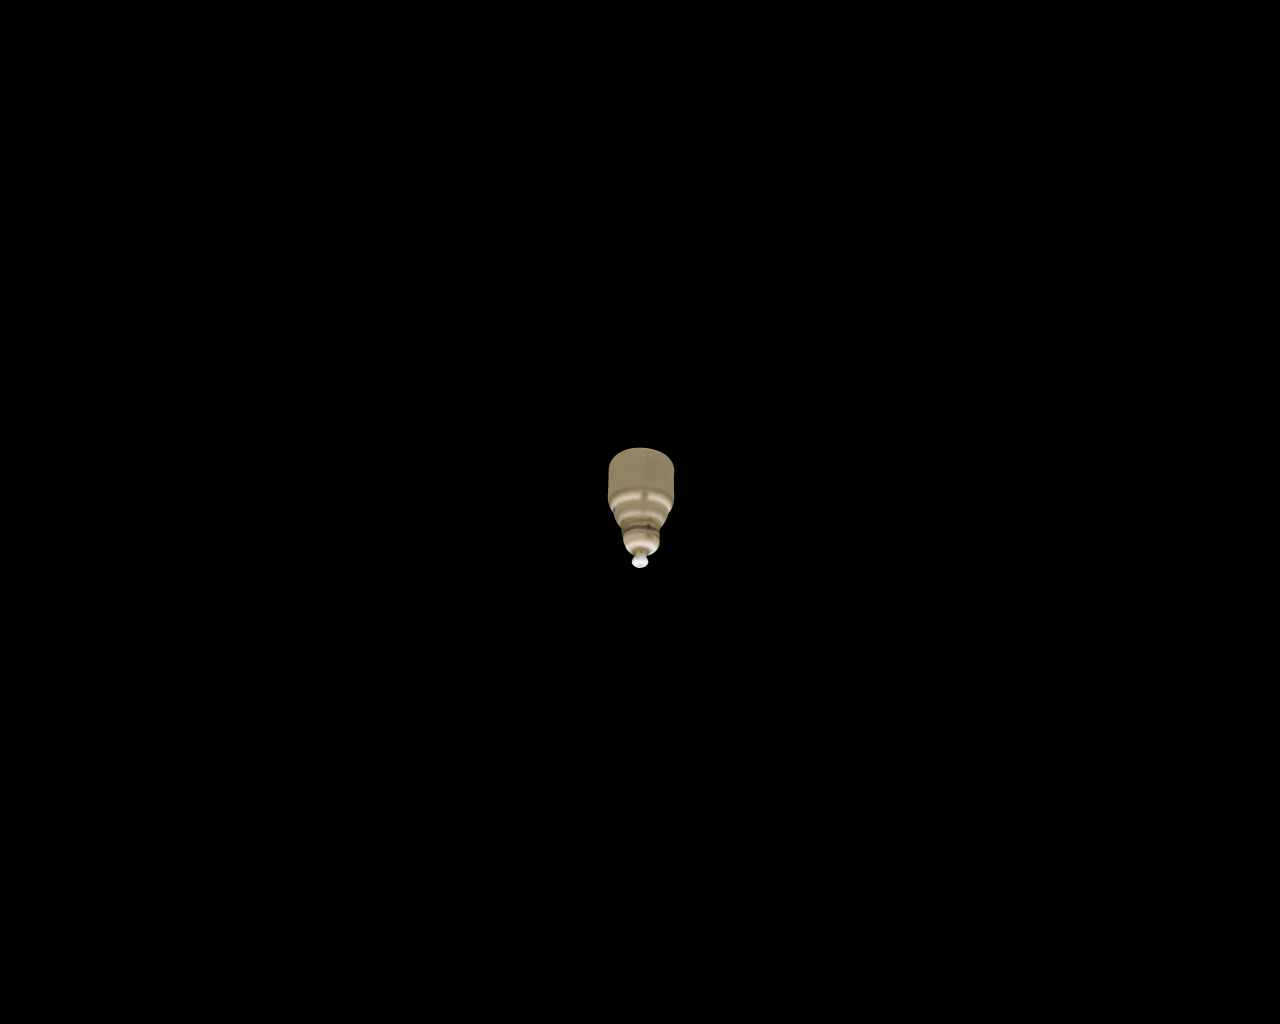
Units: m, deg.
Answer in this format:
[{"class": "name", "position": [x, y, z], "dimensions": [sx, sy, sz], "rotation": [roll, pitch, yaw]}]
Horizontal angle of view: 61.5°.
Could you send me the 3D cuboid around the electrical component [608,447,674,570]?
[{"class": "electrical component", "position": [0.001, -0.003, 0.650], "dimensions": [0.040, 0.078, 0.040], "rotation": [0, -29, 0]}]
